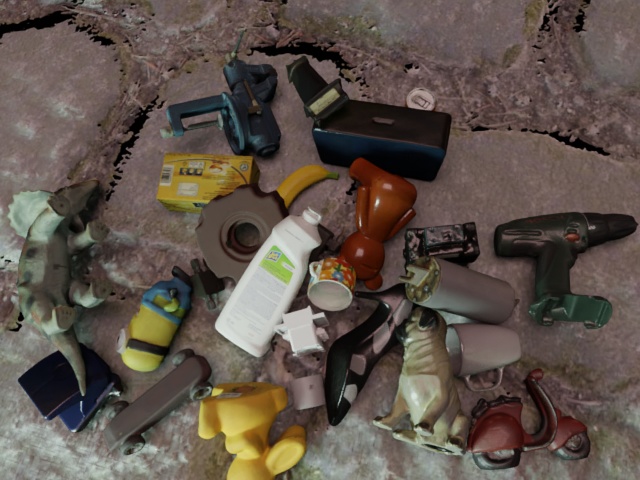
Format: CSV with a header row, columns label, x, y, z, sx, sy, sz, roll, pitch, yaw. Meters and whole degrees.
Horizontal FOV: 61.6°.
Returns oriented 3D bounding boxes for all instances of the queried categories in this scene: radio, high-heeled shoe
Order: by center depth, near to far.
label,x,y,z,sx,sy,sz,roll,pitch,yaw
high-heeled shoe,0.097,0.187,0.883,0.145,0.086,0.248,14,91,-21
radio,0.108,-0.176,0.952,0.230,0.131,0.073,12,73,10

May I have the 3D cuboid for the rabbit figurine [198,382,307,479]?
label,x,y,z,sx,sy,sz,roll,pitch,yaw
rabbit figurine,-0.102,0.314,0.839,0.162,0.122,0.173,-1,86,-5

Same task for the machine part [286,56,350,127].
label,x,y,z,sx,sy,sz,roll,pitch,yaw
machine part,-0.010,-0.256,0.910,0.084,0.039,0.139,-43,59,10

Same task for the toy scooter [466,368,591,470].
label,x,y,z,sx,sy,sz,roll,pitch,yaw
toy scooter,0.306,0.269,0.817,0.184,0.075,0.135,-8,72,0

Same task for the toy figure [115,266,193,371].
label,x,y,z,sx,sy,sz,roll,pitch,yaw
toy figure,-0.274,0.135,0.916,0.089,0.082,0.180,29,74,17

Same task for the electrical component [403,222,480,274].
label,x,y,z,sx,sy,sz,roll,pitch,yaw
electrical component,0.197,0.013,0.880,0.115,0.134,0.058,-7,72,2

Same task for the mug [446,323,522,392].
label,x,y,z,sx,sy,sz,roll,pitch,yaw
mug,0.262,0.181,0.848,0.107,0.080,0.109,-6,70,-6

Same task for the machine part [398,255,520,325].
label,x,y,z,sx,sy,sz,roll,pitch,yaw
machine part,0.221,0.081,0.840,0.243,0.079,0.079,18,70,-30

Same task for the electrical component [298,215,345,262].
label,x,y,z,sx,sy,sz,roll,pitch,yaw
electrical component,-0.003,-0.003,0.955,0.102,0.045,0.078,30,106,17

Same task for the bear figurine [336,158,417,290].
label,x,y,z,sx,sy,sz,roll,pitch,yaw
bear figurine,0.087,-0.024,0.929,0.120,0.132,0.195,18,106,-23

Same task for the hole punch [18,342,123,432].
label,x,y,z,sx,sy,sz,roll,pitch,yaw
hole punch,-0.412,0.234,0.882,0.142,0.092,0.116,30,74,34

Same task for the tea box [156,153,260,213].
label,x,y,z,sx,sy,sz,roll,pitch,yaw
tea box,-0.204,-0.103,0.993,0.170,0.068,0.098,6,73,6

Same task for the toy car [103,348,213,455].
label,x,y,z,sx,sy,sz,roll,pitch,yaw
toy car,-0.264,0.267,0.886,0.202,0.053,0.089,-40,57,-6

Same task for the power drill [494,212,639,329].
label,x,y,z,sx,sy,sz,roll,pitch,yaw
power drill,0.402,0.035,0.854,0.232,0.085,0.207,0,53,11

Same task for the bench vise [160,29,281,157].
label,x,y,z,sx,sy,sz,roll,pitch,yaw
bench vise,-0.184,-0.247,1.002,0.241,0.129,0.223,-18,89,-19

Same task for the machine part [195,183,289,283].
label,x,y,z,sx,sy,sz,roll,pitch,yaw
machine part,-0.126,-0.008,0.922,0.179,0.056,0.179,1,101,5

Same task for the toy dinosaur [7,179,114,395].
label,x,y,z,sx,sy,sz,roll,pitch,yaw
toy dinosaur,-0.455,0.061,0.915,0.192,0.131,0.405,-18,67,37

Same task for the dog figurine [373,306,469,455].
label,x,y,z,sx,sy,sz,roll,pitch,yaw
dog figurine,0.180,0.216,0.828,0.121,0.172,0.190,-1,56,36

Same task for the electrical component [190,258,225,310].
label,x,y,z,sx,sy,sz,roll,pitch,yaw
electrical component,-0.194,0.075,0.937,0.021,0.063,0.094,-26,82,24
